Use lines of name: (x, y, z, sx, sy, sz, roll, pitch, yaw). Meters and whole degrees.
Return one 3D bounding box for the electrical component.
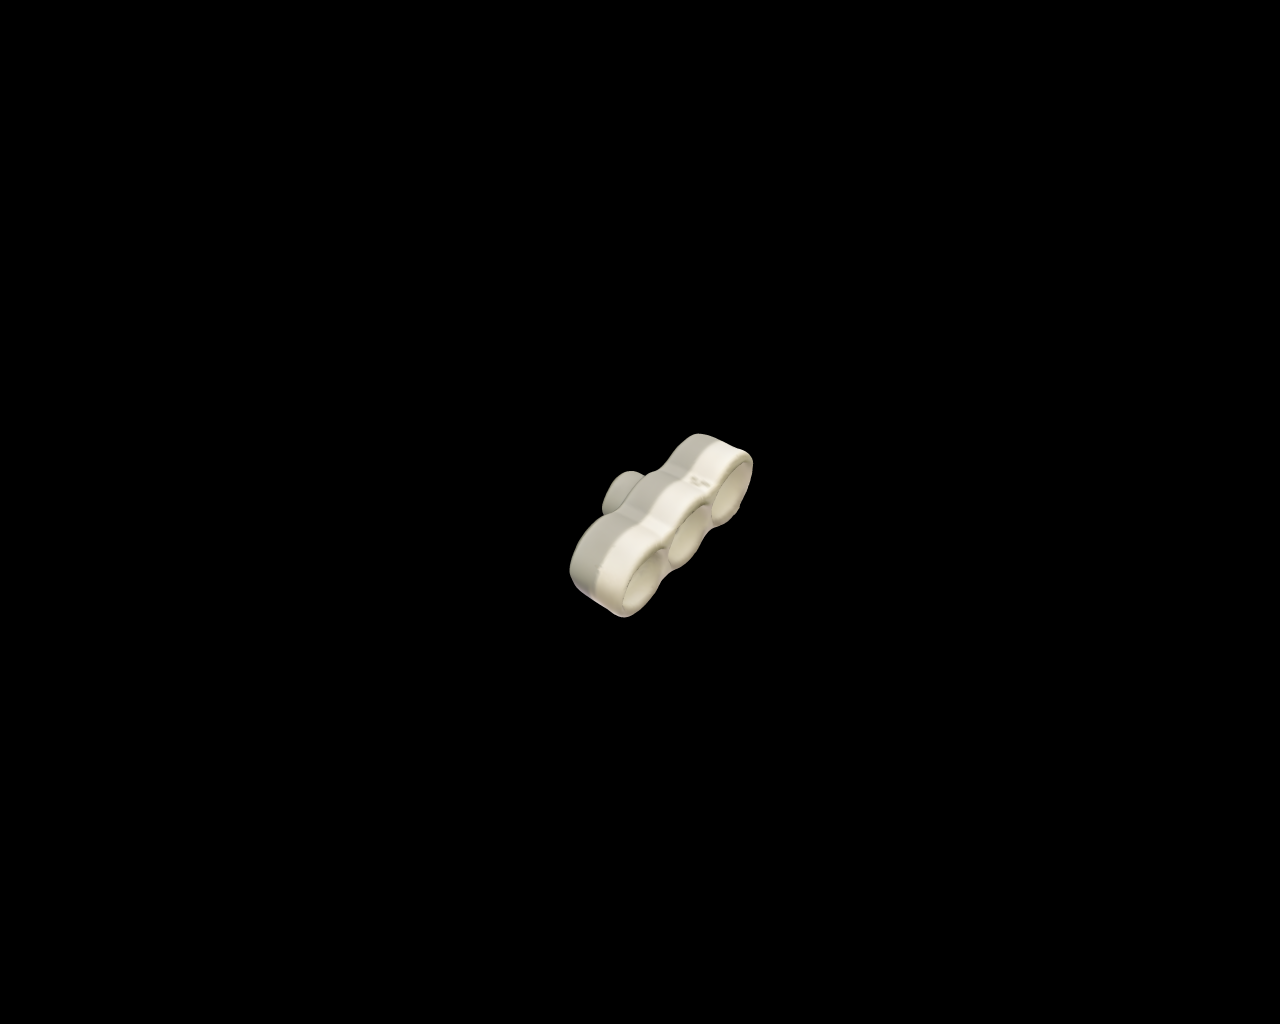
electrical component: (0.001, -0.003, 0.650, 0.074, 0.052, 0.138, 30, 54, 24)
